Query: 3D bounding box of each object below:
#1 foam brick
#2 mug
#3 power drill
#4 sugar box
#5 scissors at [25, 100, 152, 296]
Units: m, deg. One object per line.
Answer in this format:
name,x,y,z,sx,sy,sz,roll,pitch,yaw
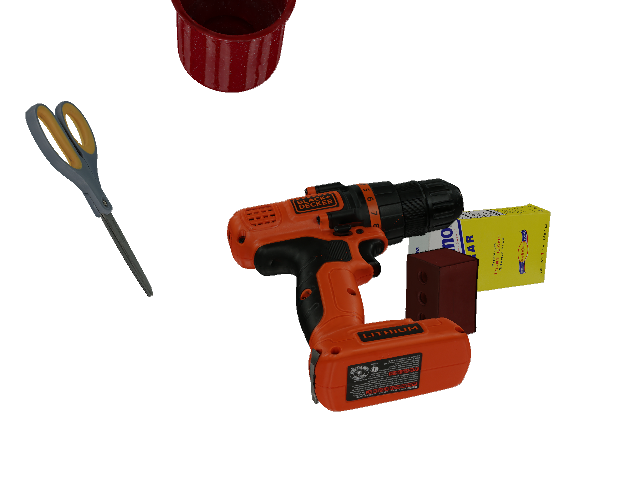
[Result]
foam brick,0.119,0.052,1.050,0.051,0.078,0.053,-11,19,-33
mug,-0.061,-0.175,0.815,0.093,0.117,0.081,36,-24,10
power drill,0.039,0.028,0.760,0.184,0.057,0.188,-12,40,-10
sugar box,0.187,0.012,1.258,0.175,0.093,0.048,-8,17,-29
scissors,-0.204,-0.048,0.993,0.016,0.201,0.096,-24,27,18
